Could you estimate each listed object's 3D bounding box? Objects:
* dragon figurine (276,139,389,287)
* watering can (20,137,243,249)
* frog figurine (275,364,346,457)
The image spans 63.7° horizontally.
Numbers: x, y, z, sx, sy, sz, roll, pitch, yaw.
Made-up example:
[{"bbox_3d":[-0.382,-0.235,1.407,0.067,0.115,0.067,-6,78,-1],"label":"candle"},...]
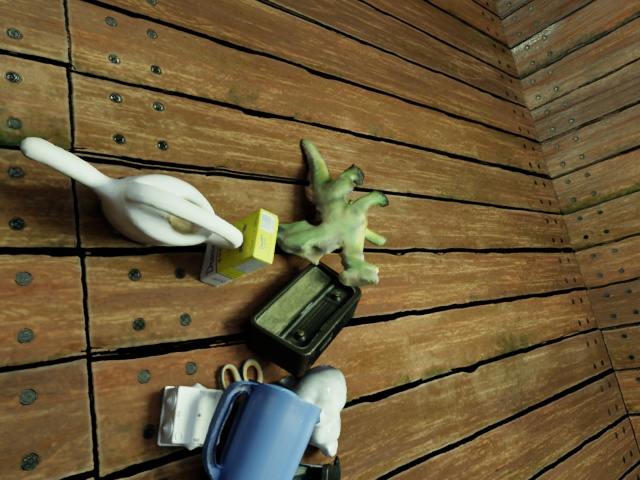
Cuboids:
[{"bbox_3d":[0.003,-0.056,1.121,0.245,0.119,0.416,-26,60,-31],"label":"dragon figurine"},{"bbox_3d":[-0.285,-0.061,0.793,0.344,0.224,0.105,27,74,-33],"label":"watering can"},{"bbox_3d":[0.003,0.322,0.966,0.137,0.121,0.162,16,48,-61],"label":"frog figurine"}]
